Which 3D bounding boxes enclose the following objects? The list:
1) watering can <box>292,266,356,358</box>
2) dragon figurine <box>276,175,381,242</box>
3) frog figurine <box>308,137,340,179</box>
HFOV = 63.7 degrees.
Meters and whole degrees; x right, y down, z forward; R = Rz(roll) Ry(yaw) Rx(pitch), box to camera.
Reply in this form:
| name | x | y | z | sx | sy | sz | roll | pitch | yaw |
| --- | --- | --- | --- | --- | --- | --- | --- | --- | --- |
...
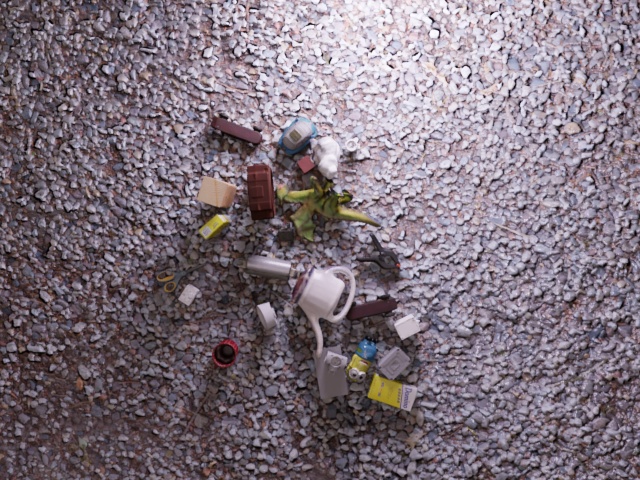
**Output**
| name | x | y | z | sx | sy | sz | roll | pitch | yaw |
| --- | --- | --- | --- | --- | --- | --- | --- | --- | --- |
| watering can | -0.006 | 0.246 | 1.942 | 0.224 | 0.103 | 0.350 | 27 | 82 | 1 |
| dragon figurine | 0.006 | -0.099 | 1.968 | 0.411 | 0.123 | 0.240 | 39 | 108 | 1 |
| frog figurine | 0.036 | -0.304 | 1.916 | 0.123 | 0.162 | 0.134 | -12 | 129 | -28 |
